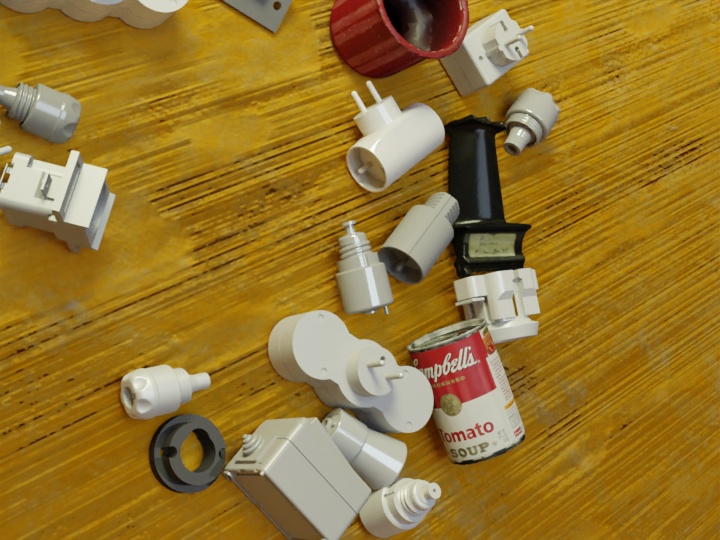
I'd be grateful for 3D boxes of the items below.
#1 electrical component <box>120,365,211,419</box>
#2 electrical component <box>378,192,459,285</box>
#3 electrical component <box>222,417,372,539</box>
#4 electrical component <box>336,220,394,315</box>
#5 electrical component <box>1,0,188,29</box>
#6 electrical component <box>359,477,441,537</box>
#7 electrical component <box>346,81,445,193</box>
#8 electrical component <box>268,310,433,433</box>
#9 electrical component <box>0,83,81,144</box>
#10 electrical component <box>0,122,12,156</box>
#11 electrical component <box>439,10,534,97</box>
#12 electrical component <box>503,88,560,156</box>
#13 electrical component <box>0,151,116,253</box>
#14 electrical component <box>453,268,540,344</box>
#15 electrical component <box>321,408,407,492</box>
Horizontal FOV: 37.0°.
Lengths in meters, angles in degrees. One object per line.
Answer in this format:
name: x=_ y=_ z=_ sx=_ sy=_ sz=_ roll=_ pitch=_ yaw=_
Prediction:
electrical component: x=-0.133 y=0.082 z=0.747 sx=0.061 sy=0.035 sz=0.035 roll=-9 pitch=87 yaw=-38
electrical component: x=0.054 y=-0.031 z=0.890 sx=0.043 sy=0.043 sz=0.081 roll=48 pitch=59 yaw=-18
electrical component: x=-0.047 y=0.146 z=0.777 sx=0.096 sy=0.062 sz=0.061 roll=50 pitch=58 yaw=-17
electrical component: x=0.000 y=0.000 z=0.849 sx=0.040 sy=0.040 sz=0.078 roll=-14 pitch=89 yaw=-35
electrical component: x=-0.180 y=-0.208 z=0.743 sx=0.138 sy=0.074 sz=0.052 roll=0 pitch=82 yaw=-34
electrical component: x=0.033 y=0.178 z=0.821 sx=0.040 sy=0.078 sz=0.040 roll=19 pitch=56 yaw=-30
electrical component: x=0.020 y=-0.116 z=0.881 sx=0.077 sy=0.044 sz=0.079 roll=-40 pitch=104 yaw=-33
electrical component: x=0.004 y=0.078 z=0.817 sx=0.138 sy=0.074 sz=0.052 roll=35 pitch=64 yaw=-25
electrical component: x=-0.221 y=-0.109 z=0.721 sx=0.061 sy=0.035 sz=0.035 roll=22 pitch=70 yaw=-28
electrical component: x=-0.261 y=-0.074 z=0.681 sx=0.079 sy=0.043 sz=0.077 roll=-25 pitch=96 yaw=-35
electrical component: x=0.121 y=-0.196 z=0.945 sx=0.066 sy=0.077 sz=0.047 roll=-41 pitch=105 yaw=-32
electrical component: x=0.151 y=-0.131 z=0.975 sx=0.043 sy=0.043 sz=0.062 roll=44 pitch=61 yaw=-20
electrical component: x=-0.199 y=-0.046 z=0.702 sx=0.064 sy=0.081 sz=0.042 roll=13 pitch=71 yaw=-2
electrical component: x=0.120 y=0.032 z=0.916 sx=0.078 sy=0.058 sz=0.057 roll=-6 pitch=82 yaw=-35
electrical component: x=-0.002 y=0.135 z=0.824 sx=0.065 sy=0.044 sz=0.044 roll=36 pitch=63 yaw=-19
